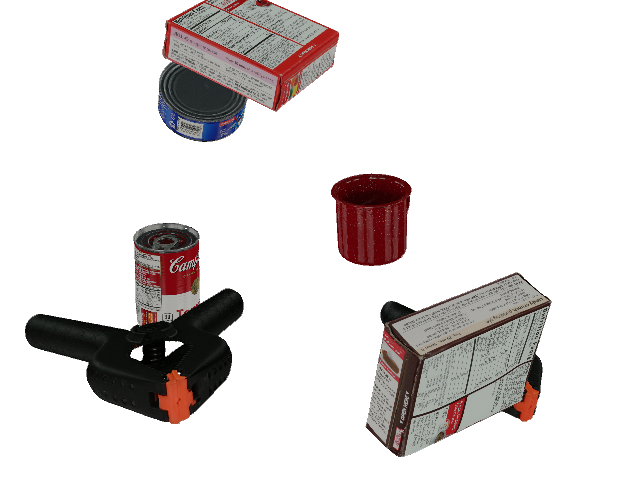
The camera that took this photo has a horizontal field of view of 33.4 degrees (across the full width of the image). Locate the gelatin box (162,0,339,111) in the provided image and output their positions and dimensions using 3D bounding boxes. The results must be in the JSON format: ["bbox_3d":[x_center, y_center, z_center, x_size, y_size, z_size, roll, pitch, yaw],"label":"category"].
[{"bbox_3d":[-0.044,-0.125,0.684,0.089,0.030,0.073,27,42,17],"label":"gelatin box"}]

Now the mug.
[{"bbox_3d":[0.067,-0.028,1.257,0.093,0.081,0.117,17,33,33],"label":"mug"}]

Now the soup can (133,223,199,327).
[{"bbox_3d":[-0.161,0.042,1.121,0.068,0.102,0.068,2,25,-1],"label":"soup can"}]

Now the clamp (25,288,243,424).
[{"bbox_3d":[-0.106,0.073,0.736,0.164,0.036,0.210,-10,14,-22],"label":"clamp"}]

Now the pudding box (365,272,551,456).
[{"bbox_3d":[0.087,0.078,0.676,0.113,0.090,0.039,-19,43,-32],"label":"pudding box"}]

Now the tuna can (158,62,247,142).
[{"bbox_3d":[-0.113,-0.137,1.028,0.086,0.086,0.034,0,-35,-12],"label":"tuna can"}]

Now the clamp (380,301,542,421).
[{"bbox_3d":[0.144,0.091,0.922,0.120,0.039,0.172,-17,38,-26],"label":"clamp"}]
